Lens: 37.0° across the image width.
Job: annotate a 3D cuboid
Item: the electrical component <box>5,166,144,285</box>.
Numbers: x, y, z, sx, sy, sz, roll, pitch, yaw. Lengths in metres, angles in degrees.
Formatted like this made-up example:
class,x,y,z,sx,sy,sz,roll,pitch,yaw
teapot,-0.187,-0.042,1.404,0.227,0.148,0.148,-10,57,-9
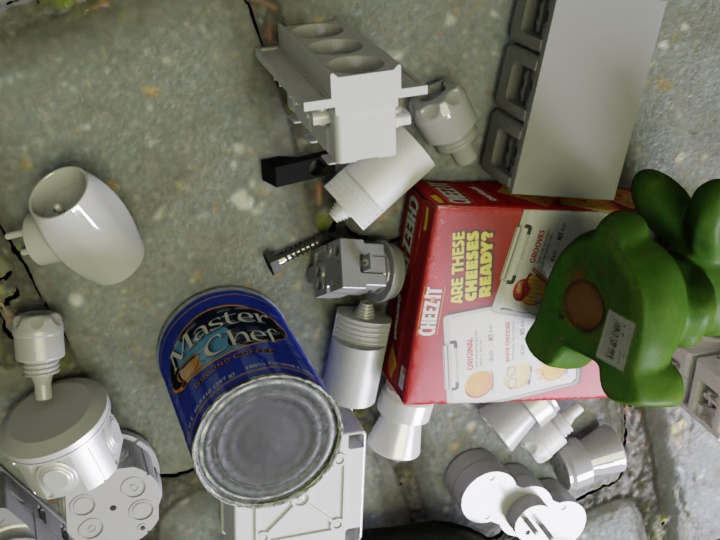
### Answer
class,x,y,z,sx,sy,sz,roll,pitch,yaw
electrical component,-0.197,-0.025,0.718,0.079,0.043,0.077,-12,143,14

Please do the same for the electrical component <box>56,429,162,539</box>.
class,x,y,z,sx,sy,sz,roll,pitch,yaw
electrical component,-0.189,0.164,0.808,0.080,0.051,0.080,-8,116,-17

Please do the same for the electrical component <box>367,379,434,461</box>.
class,x,y,z,sx,sy,sz,roll,pitch,yaw
electrical component,0.034,0.120,0.874,0.045,0.045,0.055,6,110,-23

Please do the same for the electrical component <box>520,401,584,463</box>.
class,x,y,z,sx,sy,sz,roll,pitch,yaw
electrical component,0.169,0.138,0.939,0.061,0.035,0.035,-40,121,-3

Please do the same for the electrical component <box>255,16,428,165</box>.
class,x,y,z,sx,sy,sz,roll,pitch,yaw
electrical component,-0.015,-0.118,0.703,0.079,0.121,0.063,-11,119,-16

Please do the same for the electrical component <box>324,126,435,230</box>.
class,x,y,z,sx,sy,sz,roll,pitch,yaw
electrical component,0.010,-0.065,0.782,0.081,0.043,0.043,-42,120,2

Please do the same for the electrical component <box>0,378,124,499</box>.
class,x,y,z,sx,sy,sz,roll,pitch,yaw
electrical component,-0.210,0.119,0.763,0.080,0.080,0.051,-23,125,-9

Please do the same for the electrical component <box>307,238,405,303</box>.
class,x,y,z,sx,sy,sz,roll,pitch,yaw
electrical component,0.000,0.000,0.802,0.055,0.066,0.048,3,78,-30

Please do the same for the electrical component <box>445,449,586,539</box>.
class,x,y,z,sx,sy,sz,roll,pitch,yaw
electrical component,0.144,0.210,0.940,0.138,0.073,0.052,26,102,-28

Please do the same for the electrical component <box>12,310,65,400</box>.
class,x,y,z,sx,sy,sz,roll,pitch,yaw
electrical component,-0.223,0.060,0.751,0.035,0.035,0.061,-5,99,-18

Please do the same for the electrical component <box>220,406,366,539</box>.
class,x,y,z,sx,sy,sz,roll,pitch,yaw
electrical component,-0.054,0.167,0.856,0.109,0.056,0.108,-6,115,-18

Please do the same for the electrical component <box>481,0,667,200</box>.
class,x,y,z,sx,sy,sz,roll,pitch,yaw
electrical component,0.153,-0.134,0.793,0.089,0.061,0.150,2,112,-21

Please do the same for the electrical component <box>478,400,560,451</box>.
class,x,y,z,sx,sy,sz,roll,pitch,yaw
electrical component,0.135,0.119,0.912,0.055,0.045,0.045,-38,120,-1

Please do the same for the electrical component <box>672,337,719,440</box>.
class,x,y,z,sx,sy,sz,roll,pitch,yaw
electrical component,0.369,0.085,0.948,0.186,0.105,0.060,-5,115,-18

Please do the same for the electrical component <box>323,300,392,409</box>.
class,x,y,z,sx,sy,sz,roll,pitch,yaw
electrical component,-0.002,0.062,0.835,0.043,0.043,0.081,2,112,-21

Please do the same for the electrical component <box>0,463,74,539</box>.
class,x,y,z,sx,sy,sz,roll,pitch,yaw
electrical component,-0.301,0.186,0.770,0.105,0.060,0.186,-38,120,-1

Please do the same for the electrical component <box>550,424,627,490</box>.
class,x,y,z,sx,sy,sz,roll,pitch,yaw
electrical component,0.203,0.167,0.959,0.055,0.045,0.045,-18,118,-11

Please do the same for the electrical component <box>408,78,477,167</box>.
class,x,y,z,sx,sy,sz,roll,pitch,yaw
electrical component,0.066,-0.105,0.785,0.043,0.043,0.062,-34,121,-3
